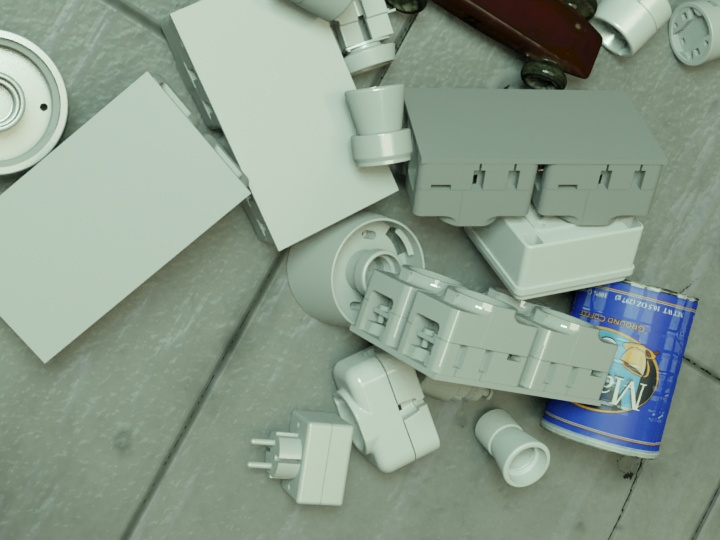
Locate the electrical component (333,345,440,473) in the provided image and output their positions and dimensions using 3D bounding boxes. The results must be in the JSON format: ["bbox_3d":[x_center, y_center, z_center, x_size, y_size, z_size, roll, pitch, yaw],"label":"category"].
[{"bbox_3d":[0.018,0.112,0.876,0.059,0.054,0.095,-24,104,-16],"label":"electrical component"}]

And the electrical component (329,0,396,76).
[{"bbox_3d":[-0.001,-0.183,0.838,0.066,0.048,0.055,-20,96,-17],"label":"electrical component"}]

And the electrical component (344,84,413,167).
[{"bbox_3d":[0.014,-0.106,0.786,0.045,0.045,0.055,-11,100,-19],"label":"electrical component"}]

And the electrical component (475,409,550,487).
[{"bbox_3d":[0.126,0.148,0.914,0.044,0.065,0.044,-10,118,-20],"label":"electrical component"}]

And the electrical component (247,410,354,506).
[{"bbox_3d":[-0.052,0.148,0.858,0.077,0.047,0.065,8,93,-21],"label":"electrical component"}]

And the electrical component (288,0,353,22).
[{"bbox_3d":[-0.029,-0.207,0.754,0.047,0.055,0.055,28,87,-27],"label":"electrical component"}]

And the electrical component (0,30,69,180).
[{"bbox_3d":[-0.254,-0.115,0.743,0.108,0.060,0.108,-3,97,-20],"label":"electrical component"}]

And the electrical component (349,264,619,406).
[{"bbox_3d":[0.102,0.049,0.841,0.186,0.105,0.060,13,99,-39],"label":"electrical component"}]

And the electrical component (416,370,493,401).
[{"bbox_3d":[0.077,0.091,0.902,0.078,0.040,0.040,23,88,-21],"label":"electrical component"}]

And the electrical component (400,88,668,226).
[{"bbox_3d":[0.128,-0.089,0.843,0.186,0.105,0.060,0,128,-8],"label":"electrical component"}]

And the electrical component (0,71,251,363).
[{"bbox_3d":[-0.181,-0.039,0.755,0.186,0.060,0.105,-39,102,4],"label":"electrical component"}]

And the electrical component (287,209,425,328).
[{"bbox_3d":[0.000,0.000,0.863,0.099,0.064,0.099,-7,102,-33],"label":"electrical component"}]

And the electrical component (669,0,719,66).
[{"bbox_3d":[0.308,-0.211,0.944,0.047,0.055,0.055,-16,102,-22],"label":"electrical component"}]

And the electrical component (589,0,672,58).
[{"bbox_3d":[0.228,-0.215,0.914,0.055,0.055,0.047,44,85,-19],"label":"electrical component"}]

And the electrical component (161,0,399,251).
[{"bbox_3d":[-0.062,-0.123,0.814,0.105,0.060,0.186,-28,105,-15],"label":"electrical component"}]

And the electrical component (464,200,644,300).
[{"bbox_3d":[0.154,-0.036,0.875,0.109,0.108,0.056,-10,130,-19],"label":"electrical component"}]
